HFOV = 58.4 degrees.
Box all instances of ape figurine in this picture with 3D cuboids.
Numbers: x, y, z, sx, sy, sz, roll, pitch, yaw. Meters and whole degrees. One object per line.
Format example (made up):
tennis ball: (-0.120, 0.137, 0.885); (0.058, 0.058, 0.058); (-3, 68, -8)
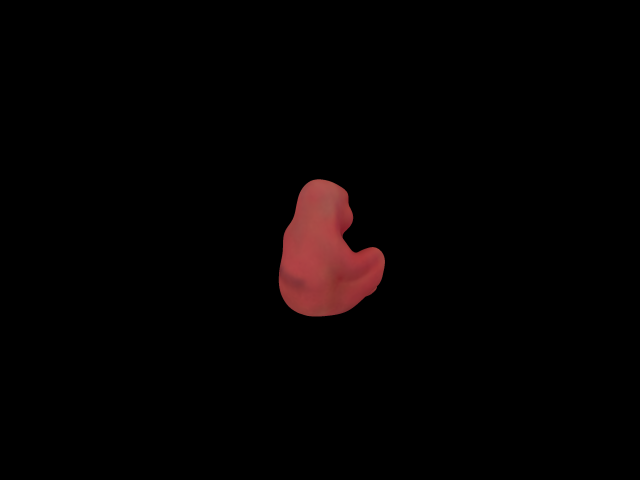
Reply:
ape figurine: (0.004, 0.001, 0.400); (0.076, 0.092, 0.077); (-22, 36, -33)
